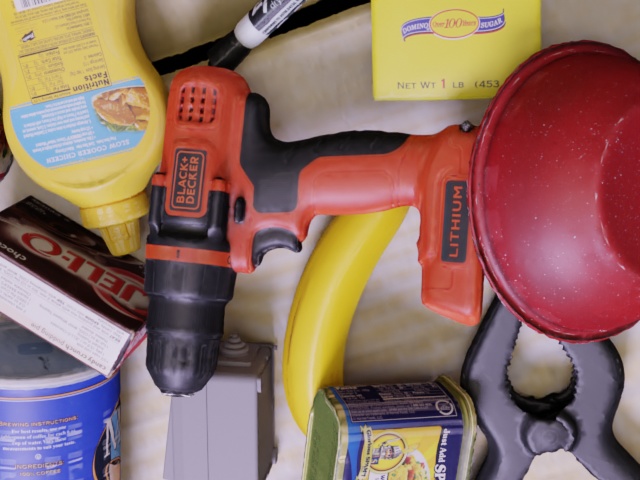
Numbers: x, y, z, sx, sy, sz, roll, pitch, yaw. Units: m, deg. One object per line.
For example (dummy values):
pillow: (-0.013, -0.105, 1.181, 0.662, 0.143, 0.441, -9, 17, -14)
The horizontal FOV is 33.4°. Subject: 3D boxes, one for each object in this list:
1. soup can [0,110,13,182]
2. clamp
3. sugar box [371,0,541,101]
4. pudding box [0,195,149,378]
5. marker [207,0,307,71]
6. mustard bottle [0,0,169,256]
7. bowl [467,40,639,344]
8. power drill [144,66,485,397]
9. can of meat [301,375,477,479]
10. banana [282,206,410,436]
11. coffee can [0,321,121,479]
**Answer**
soup can: (-0.228, -0.048, 0.613, 0.068, 0.102, 0.068, 2, 104, 7)
clamp: (0.146, 0.114, 0.635, 0.164, 0.036, 0.210, -2, 104, 7)
sugar box: (0.073, -0.165, 0.572, 0.093, 0.048, 0.176, -1, 105, 9)
pudding box: (-0.148, 0.025, 0.626, 0.113, 0.090, 0.039, 29, 106, 0)
marker: (-0.021, -0.132, 0.591, 0.121, 0.020, 0.020, -38, 96, 31)
mustard bottle: (-0.136, -0.084, 0.614, 0.096, 0.058, 0.191, -13, 102, 4)
bowl: (0.155, -0.024, 0.546, 0.161, 0.055, 0.162, -1, 93, -30)
power drill: (-0.004, 0.001, 0.580, 0.188, 0.057, 0.184, 5, 89, 9)
can of meat: (0.038, 0.134, 0.627, 0.083, 0.057, 0.102, 0, 108, -20)
banana: (0.013, 0.049, 0.640, 0.069, 0.037, 0.198, -1, 109, -22)
coffee can: (-0.172, 0.130, 0.649, 0.103, 0.102, 0.140, 4, 105, 7)
